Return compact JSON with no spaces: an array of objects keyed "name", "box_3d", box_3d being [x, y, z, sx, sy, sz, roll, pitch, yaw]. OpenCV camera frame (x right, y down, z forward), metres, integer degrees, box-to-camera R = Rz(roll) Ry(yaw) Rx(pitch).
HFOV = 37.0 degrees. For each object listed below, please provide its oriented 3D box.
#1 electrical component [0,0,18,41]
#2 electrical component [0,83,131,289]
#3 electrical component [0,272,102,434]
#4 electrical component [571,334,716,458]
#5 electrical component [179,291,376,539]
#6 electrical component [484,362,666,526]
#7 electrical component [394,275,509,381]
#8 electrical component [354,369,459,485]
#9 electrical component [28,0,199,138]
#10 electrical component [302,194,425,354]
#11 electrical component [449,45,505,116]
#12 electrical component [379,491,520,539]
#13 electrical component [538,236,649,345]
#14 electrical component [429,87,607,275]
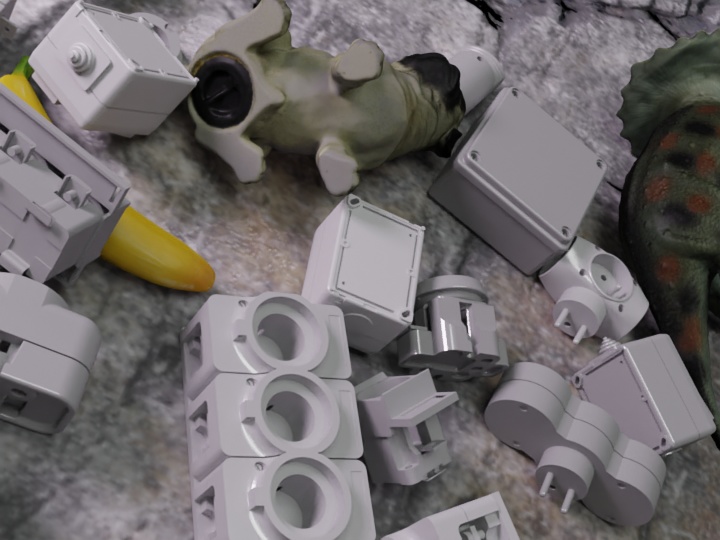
[{"name":"electrical component","box_3d":[-0.252,-0.164,0.680,0.066,0.048,0.055,33,43,-11]},{"name":"electrical component","box_3d":[-0.201,-0.051,0.606,0.121,0.078,0.063,38,28,3]},{"name":"electrical component","box_3d":[-0.194,0.041,0.584,0.095,0.054,0.059,24,53,-17]},{"name":"electrical component","box_3d":[0.209,0.091,0.795,0.061,0.062,0.096,-10,68,-35]},{"name":"electrical component","box_3d":[-0.050,0.094,0.635,0.089,0.062,0.150,7,59,-28]},{"name":"electrical component","box_3d":[0.143,0.132,0.737,0.138,0.052,0.073,38,50,-6]},{"name":"electrical component","box_3d":[0.062,0.040,0.740,0.078,0.058,0.057,10,61,-27]},{"name":"electrical component","box_3d":[0.023,0.100,0.673,0.042,0.081,0.063,-23,98,-39]},{"name":"electrical component","box_3d":[-0.161,-0.124,0.681,0.061,0.061,0.096,50,18,10]},{"name":"electrical component","box_3d":[0.000,0.000,0.723,0.062,0.061,0.096,23,53,-18]},{"name":"electrical component","box_3d":[0.087,-0.156,0.882,0.043,0.043,0.081,46,49,1]},{"name":"electrical component","box_3d":[0.062,0.216,0.612,0.062,0.089,0.150,-10,68,-35]},{"name":"electrical component","box_3d":[0.173,0.025,0.825,0.077,0.044,0.079,43,50,-3]},{"name":"electrical component","box_3d":[0.126,-0.071,0.846,0.109,0.056,0.108,39,50,-5]}]
